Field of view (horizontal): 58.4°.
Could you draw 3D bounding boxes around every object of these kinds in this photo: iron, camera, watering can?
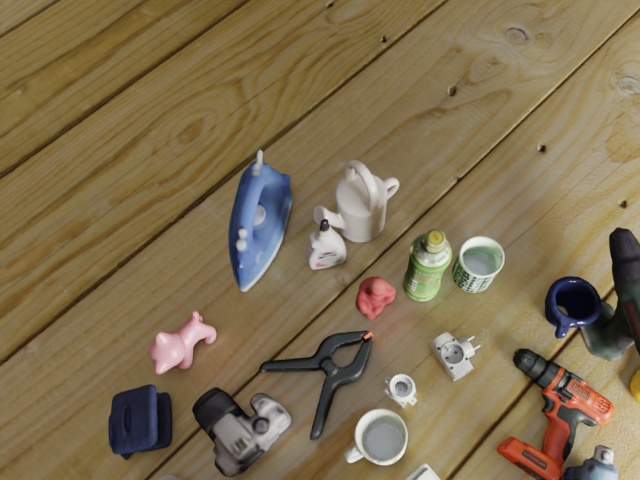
[{"bbox_3d":[-0.130,-0.041,1.108,0.118,0.141,0.258,7,65,6],"label":"iron"},{"bbox_3d":[-0.142,0.305,0.969,0.143,0.101,0.136,-42,70,-15],"label":"camera"},{"bbox_3d":[0.073,-0.074,1.085,0.100,0.194,0.173,35,71,17],"label":"watering can"}]

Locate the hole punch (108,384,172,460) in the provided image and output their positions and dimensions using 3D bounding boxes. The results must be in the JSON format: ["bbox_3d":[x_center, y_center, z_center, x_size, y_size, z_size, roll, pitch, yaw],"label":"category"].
[{"bbox_3d":[-0.313,0.311,0.979,0.101,0.091,0.108,-9,65,-2],"label":"hole punch"}]

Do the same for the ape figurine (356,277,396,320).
[{"bbox_3d":[0.103,0.097,1.060,0.078,0.092,0.076,-8,65,-1],"label":"ape figurine"}]

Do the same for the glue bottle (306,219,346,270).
[{"bbox_3d":[0.010,0.004,1.063,0.078,0.173,0.037,-15,65,-4],"label":"glue bottle"}]

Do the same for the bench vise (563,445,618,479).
[{"bbox_3d":[0.403,0.406,0.832,0.121,0.220,0.207,-3,65,1],"label":"bench vise"}]

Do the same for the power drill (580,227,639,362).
[{"bbox_3d":[0.512,0.119,0.968,0.075,0.208,0.229,-13,65,-3],"label":"power drill"}]

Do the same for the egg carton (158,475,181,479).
[{"bbox_3d":[-0.215,0.453,0.920,0.150,0.069,0.107,20,67,11],"label":"egg carton"}]

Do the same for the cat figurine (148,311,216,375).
[{"bbox_3d":[-0.254,0.181,1.023,0.067,0.118,0.128,33,71,17],"label":"cat figurine"}]

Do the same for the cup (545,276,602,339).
[{"bbox_3d":[0.438,0.134,1.027,0.091,0.095,0.118,25,69,14],"label":"cup"}]

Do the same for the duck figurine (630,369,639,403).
[{"bbox_3d":[0.590,0.241,0.975,0.104,0.086,0.077,-24,66,-8],"label":"duck figurine"}]
